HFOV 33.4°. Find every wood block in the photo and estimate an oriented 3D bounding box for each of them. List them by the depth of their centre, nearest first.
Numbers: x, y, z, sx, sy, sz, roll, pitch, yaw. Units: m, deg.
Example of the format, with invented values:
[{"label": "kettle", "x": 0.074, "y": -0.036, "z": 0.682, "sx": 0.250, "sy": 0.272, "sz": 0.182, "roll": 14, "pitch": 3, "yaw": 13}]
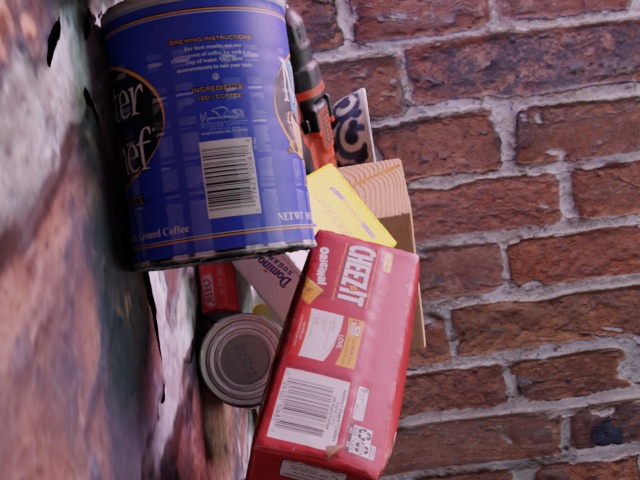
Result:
[{"label": "wood block", "x": 0.057, "y": 0.024, "z": 1.148, "sx": 0.090, "sy": 0.091, "sz": 0.206, "roll": -96, "pitch": 176, "yaw": -47}]

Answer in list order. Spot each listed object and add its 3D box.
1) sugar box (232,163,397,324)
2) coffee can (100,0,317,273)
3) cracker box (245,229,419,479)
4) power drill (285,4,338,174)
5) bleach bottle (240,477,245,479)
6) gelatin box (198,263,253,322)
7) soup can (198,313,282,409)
[{"label": "sugar box", "x": -0.005, "y": 0.001, "z": 0.831, "sx": 0.093, "sy": 0.048, "sz": 0.176, "roll": 50, "pitch": 22, "yaw": 1}, {"label": "coffee can", "x": -0.061, "y": -0.058, "z": 0.589, "sx": 0.103, "sy": 0.103, "sz": 0.140, "roll": 28, "pitch": 54, "yaw": -86}, {"label": "cracker box", "x": -0.004, "y": 0.127, "z": 0.634, "sx": 0.164, "sy": 0.072, "sz": 0.214, "roll": -74, "pitch": 178, "yaw": -47}, {"label": "power drill", "x": -0.041, "y": -0.092, "z": 0.931, "sx": 0.187, "sy": 0.057, "sz": 0.184, "roll": -55, "pitch": 138, "yaw": -51}, {"label": "bleach bottle", "x": -0.005, "y": 0.273, "z": 0.806, "sx": 0.068, "sy": 0.103, "sz": 0.250, "roll": -47, "pitch": 122, "yaw": -34}, {"label": "gelatin box", "x": -0.074, "y": 0.027, "z": 0.827, "sx": 0.089, "sy": 0.030, "sz": 0.073, "roll": 63, "pitch": 20, "yaw": -78}, {"label": "soup can", "x": -0.048, "y": 0.090, "z": 0.788, "sx": 0.102, "sy": 0.068, "sz": 0.068, "roll": 61, "pitch": 21, "yaw": -80}]
